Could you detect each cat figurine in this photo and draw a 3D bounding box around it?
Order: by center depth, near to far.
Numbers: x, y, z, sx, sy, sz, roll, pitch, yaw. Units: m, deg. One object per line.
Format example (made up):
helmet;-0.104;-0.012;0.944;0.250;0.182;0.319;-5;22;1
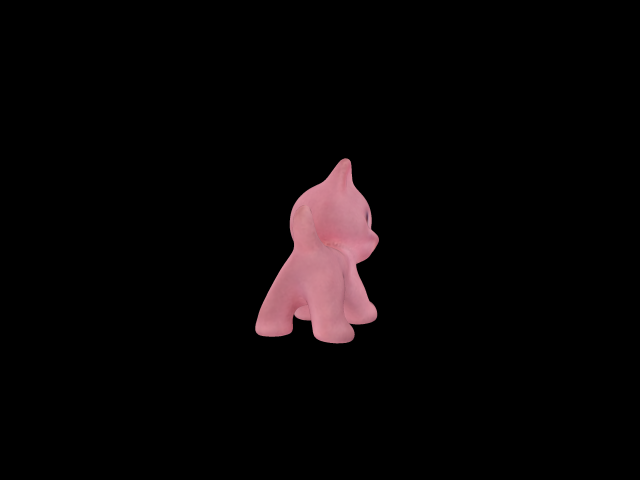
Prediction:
cat figurine;0.004;0.001;0.400;0.067;0.118;0.128;1;4;16
